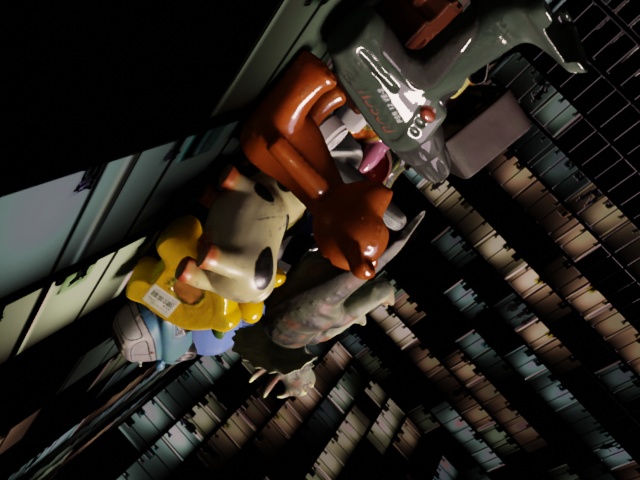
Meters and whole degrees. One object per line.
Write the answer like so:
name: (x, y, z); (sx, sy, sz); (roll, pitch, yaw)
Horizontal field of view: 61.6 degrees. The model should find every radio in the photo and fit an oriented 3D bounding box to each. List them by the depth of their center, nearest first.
radio: (0.219, -0.182, 0.853); (0.131, 0.073, 0.230); (-39, -158, 5)

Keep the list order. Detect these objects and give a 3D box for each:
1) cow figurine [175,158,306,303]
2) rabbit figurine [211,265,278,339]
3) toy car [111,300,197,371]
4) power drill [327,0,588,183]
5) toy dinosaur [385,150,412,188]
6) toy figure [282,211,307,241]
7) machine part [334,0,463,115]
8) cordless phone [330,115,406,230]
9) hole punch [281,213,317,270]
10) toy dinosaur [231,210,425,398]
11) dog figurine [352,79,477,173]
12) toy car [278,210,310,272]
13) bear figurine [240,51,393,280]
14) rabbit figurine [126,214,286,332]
cow figurine: (-0.067, -0.021, 0.585); (0.085, 0.127, 0.195); (-28, -140, 40)
rabbit figurine: (-0.132, 0.072, 0.824); (0.159, 0.121, 0.170); (-55, 173, -3)
toy car: (-0.237, 0.124, 0.755); (0.103, 0.109, 0.161); (-24, 160, -24)
power drill: (0.134, -0.154, 0.513); (0.207, 0.231, 0.086); (-16, -128, 40)
toy dinosaur: (0.199, -0.216, 1.074); (0.471, 0.105, 0.198); (-63, 170, 18)
toy figure: (-0.060, -0.046, 0.839); (0.089, 0.082, 0.180); (-48, 173, 5)
machine part: (0.088, -0.219, 0.617); (0.179, 0.056, 0.179); (-43, 175, -5)
cordless phone: (0.038, -0.076, 0.726); (0.089, 0.184, 0.146); (-47, 177, -11)
hole punch: (-0.002, -0.003, 0.834); (0.116, 0.092, 0.142); (-11, 161, -26)
toy dinosaur: (-0.013, 0.090, 0.726); (0.192, 0.131, 0.404); (-28, 158, -29)
dog figurine: (0.119, -0.201, 0.793); (0.219, 0.108, 0.191); (-41, 177, 6)
toy car: (-0.030, -0.024, 0.955); (0.056, 0.074, 0.201); (-14, 124, -68)
bear figurine: (0.016, -0.065, 0.532); (0.132, 0.196, 0.120); (-45, 173, 10)
rabbit figurine: (-0.124, 0.027, 0.659); (0.121, 0.162, 0.173); (-58, -171, 22)
